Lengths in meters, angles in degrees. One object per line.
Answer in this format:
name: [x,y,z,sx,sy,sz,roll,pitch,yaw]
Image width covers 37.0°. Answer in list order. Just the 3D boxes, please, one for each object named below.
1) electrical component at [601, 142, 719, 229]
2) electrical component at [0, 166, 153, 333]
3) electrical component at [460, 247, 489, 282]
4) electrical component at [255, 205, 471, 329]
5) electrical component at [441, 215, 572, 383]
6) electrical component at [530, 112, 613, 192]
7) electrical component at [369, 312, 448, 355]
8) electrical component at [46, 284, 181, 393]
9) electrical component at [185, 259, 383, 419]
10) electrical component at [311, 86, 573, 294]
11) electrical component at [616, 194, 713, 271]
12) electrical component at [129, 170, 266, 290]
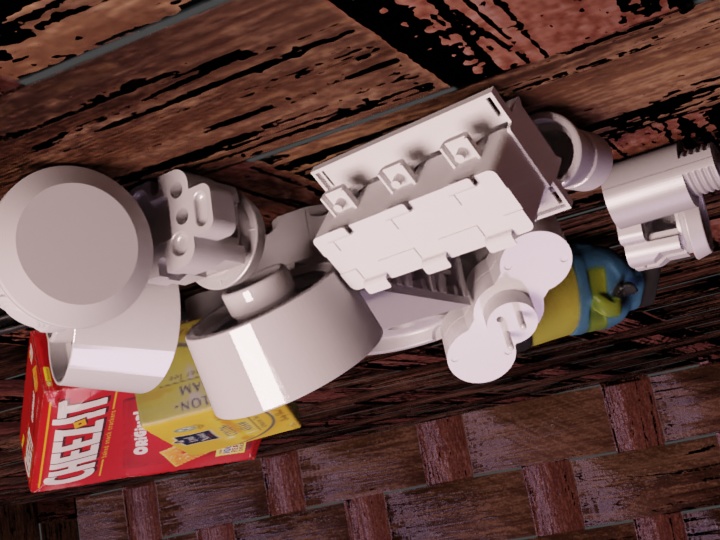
electrical component: [0.200,-0.058,0.686,0.081,0.043,0.043,-17,166,27]
electrical component: [-0.149,-0.008,0.539,0.080,0.080,0.051,-2,171,-33]
electrical component: [0.106,-0.010,0.827,0.062,0.043,0.043,-13,168,5]
electrical component: [0.000,0.000,0.738,0.089,0.061,0.150,-17,166,28]
electrical component: [0.108,0.029,0.780,0.052,0.073,0.138,18,119,-15]
electrical component: [0.115,-0.063,0.603,0.044,0.044,0.065,-18,170,32]
electrical component: [0.029,0.025,0.874,0.108,0.060,0.108,-12,164,-3]
electrical component: [-0.151,0.024,0.639,0.064,0.099,0.099,3,163,-26]
electrical component: [-0.048,0.032,0.616,0.108,0.060,0.108,-25,-169,5]
electrical component: [0.038,-0.036,0.570,0.121,0.063,0.078,-20,122,37]
electrical component: [0.226,-0.032,0.794,0.057,0.058,0.078,-13,168,24]
electrical component: [-0.090,-0.020,0.588,0.078,0.058,0.057,-19,162,33]
